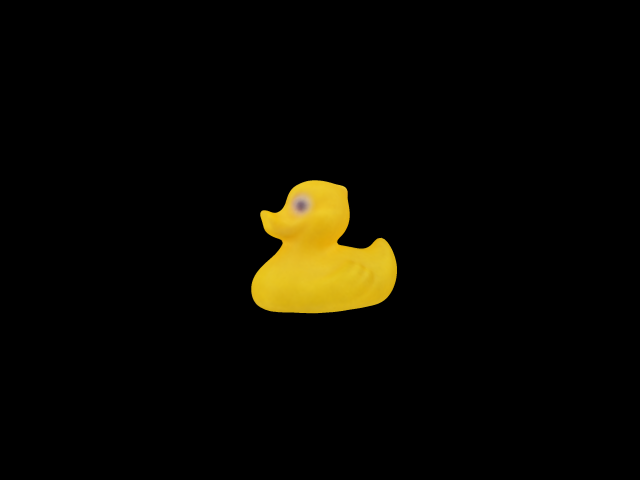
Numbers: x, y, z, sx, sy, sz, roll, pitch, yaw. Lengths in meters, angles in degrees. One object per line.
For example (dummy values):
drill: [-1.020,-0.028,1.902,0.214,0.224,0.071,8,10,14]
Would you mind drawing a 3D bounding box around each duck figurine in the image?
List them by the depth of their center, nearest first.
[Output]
duck figurine: [0.004,0.001,0.400,0.105,0.086,0.077,-2,7,-18]
